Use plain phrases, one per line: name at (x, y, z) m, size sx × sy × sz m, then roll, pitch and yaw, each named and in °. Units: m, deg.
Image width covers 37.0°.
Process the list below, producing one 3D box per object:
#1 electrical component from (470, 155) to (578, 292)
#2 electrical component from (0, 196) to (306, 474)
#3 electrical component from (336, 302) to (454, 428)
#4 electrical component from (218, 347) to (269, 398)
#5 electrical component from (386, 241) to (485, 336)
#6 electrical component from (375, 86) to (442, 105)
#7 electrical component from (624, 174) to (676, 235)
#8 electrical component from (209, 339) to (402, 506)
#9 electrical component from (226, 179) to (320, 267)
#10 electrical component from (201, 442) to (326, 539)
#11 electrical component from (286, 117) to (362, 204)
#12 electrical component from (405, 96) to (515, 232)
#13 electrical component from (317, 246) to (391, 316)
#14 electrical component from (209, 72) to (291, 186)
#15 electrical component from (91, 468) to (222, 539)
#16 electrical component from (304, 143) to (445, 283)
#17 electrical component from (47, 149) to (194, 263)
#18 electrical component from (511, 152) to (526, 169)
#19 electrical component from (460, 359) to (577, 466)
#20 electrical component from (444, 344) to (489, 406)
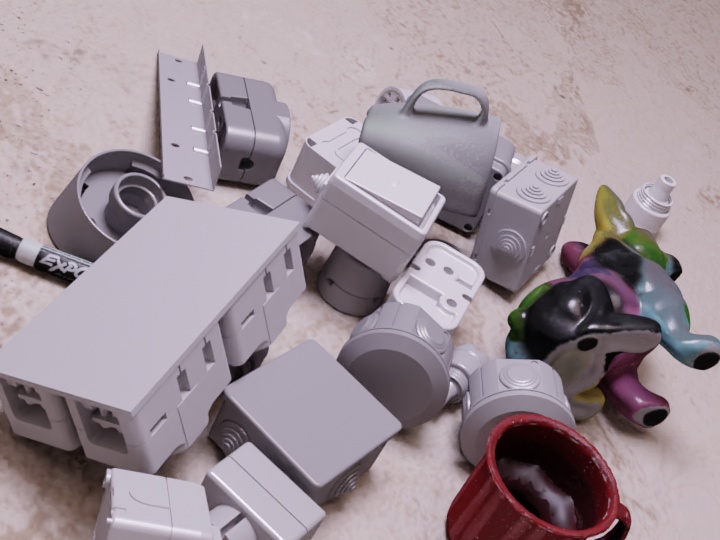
electrical component at (0.141, -0.039, 0.924) m, size 0.048 × 0.099 × 0.100 m, roll 27°, pitch 36°, yaw 20°
electrical component at (-0.124, 0.036, 0.669) m, size 0.105 × 0.060 × 0.186 m, roll 12°, pitch 40°, yaw 24°
electrical component at (0.026, 0.066, 0.753) m, size 0.080 × 0.080 × 0.051 m, roll 27°, pitch 33°, yaw -1°
electrical component at (-0.088, 0.059, 0.721) m, size 0.043 × 0.043 × 0.062 m, roll 27°, pitch 40°, yaw -1°
electrical component at (0.050, 0.030, 0.822) m, size 0.054 × 0.059 × 0.095 m, roll 31°, pitch 38°, yaw 5°
electrical component at (0.047, -0.144, 1.021) m, size 0.047 × 0.055 × 0.055 m, roll 1°, pitch 45°, yaw -35°
electrical component at (0.291, -0.067, 1.070) m, size 0.043 × 0.062 × 0.043 m, roll 16°, pitch 40°, yaw -14°
electrical component at (-0.037, 0.104, 0.697) m, size 0.100 × 0.048 × 0.100 m, roll 43°, pitch 41°, yaw 18°
electrical component at (-0.073, -0.020, 0.811) m, size 0.059 × 0.053 × 0.095 m, roll 37°, pitch 39°, yaw 12°
electrical component at (-0.073, 0.152, 0.624) m, size 0.066 × 0.047 × 0.077 m, roll 40°, pitch 40°, yaw 15°
electrical component at (0.003, -0.067, 0.905) m, size 0.113 × 0.057 × 0.078 m, roll 38°, pitch 39°, yaw 13°
electrical component at (0.073, -0.095, 0.961) m, size 0.113 × 0.078 × 0.057 m, roll 27°, pitch 35°, yaw -1°
electrical component at (0.000, 0.000, 0.836) m, size 0.055 × 0.047 × 0.055 m, roll 16°, pitch 40°, yaw -14°
electrical component at (-0.096, -0.118, 0.907) m, size 0.059 × 0.053 × 0.095 m, roll 8°, pitch 42°, yaw -23°
electrical component at (-0.112, 0.161, 0.558) m, size 0.061 × 0.096 × 0.061 m, roll 14°, pitch 11°, yaw -16°
electrical component at (0.008, -0.050, 0.801) m, size 0.096 × 0.061 × 0.061 m, roll 33°, pitch 37°, yaw -1°
electrical component at (-0.172, -0.038, 0.784) m, size 0.099 × 0.064 × 0.099 m, roll 19°, pitch 49°, yaw -24°
electrical component at (0.140, -0.084, 1.020) m, size 0.040 × 0.040 × 0.046 m, roll 27°, pitch 44°, yaw -1°
electrical component at (0.110, 0.104, 0.759) m, size 0.080 × 0.080 × 0.051 m, roll 19°, pitch 34°, yaw -11°
electrical component at (0.070, 0.082, 0.796) m, size 0.035 × 0.035 × 0.061 m, roll 36°, pitch 41°, yaw 11°
